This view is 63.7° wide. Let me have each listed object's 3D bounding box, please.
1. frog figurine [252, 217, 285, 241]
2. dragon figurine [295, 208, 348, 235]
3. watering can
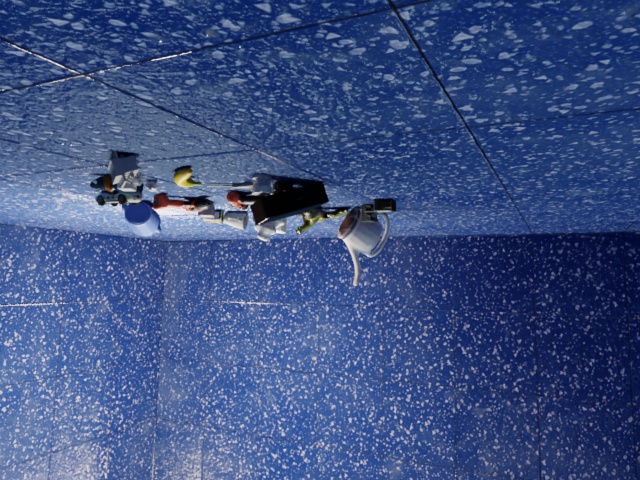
[{"bbox_3d":[-0.209,-0.075,2.111,0.137,0.160,0.122,2,176,-15],"label":"frog figurine"},{"bbox_3d":[0.007,-0.111,2.213,0.244,0.122,0.409,-16,-178,-15],"label":"dragon figurine"},{"bbox_3d":[0.172,0.008,2.239,0.223,0.350,0.104,32,172,-19],"label":"watering can"}]
